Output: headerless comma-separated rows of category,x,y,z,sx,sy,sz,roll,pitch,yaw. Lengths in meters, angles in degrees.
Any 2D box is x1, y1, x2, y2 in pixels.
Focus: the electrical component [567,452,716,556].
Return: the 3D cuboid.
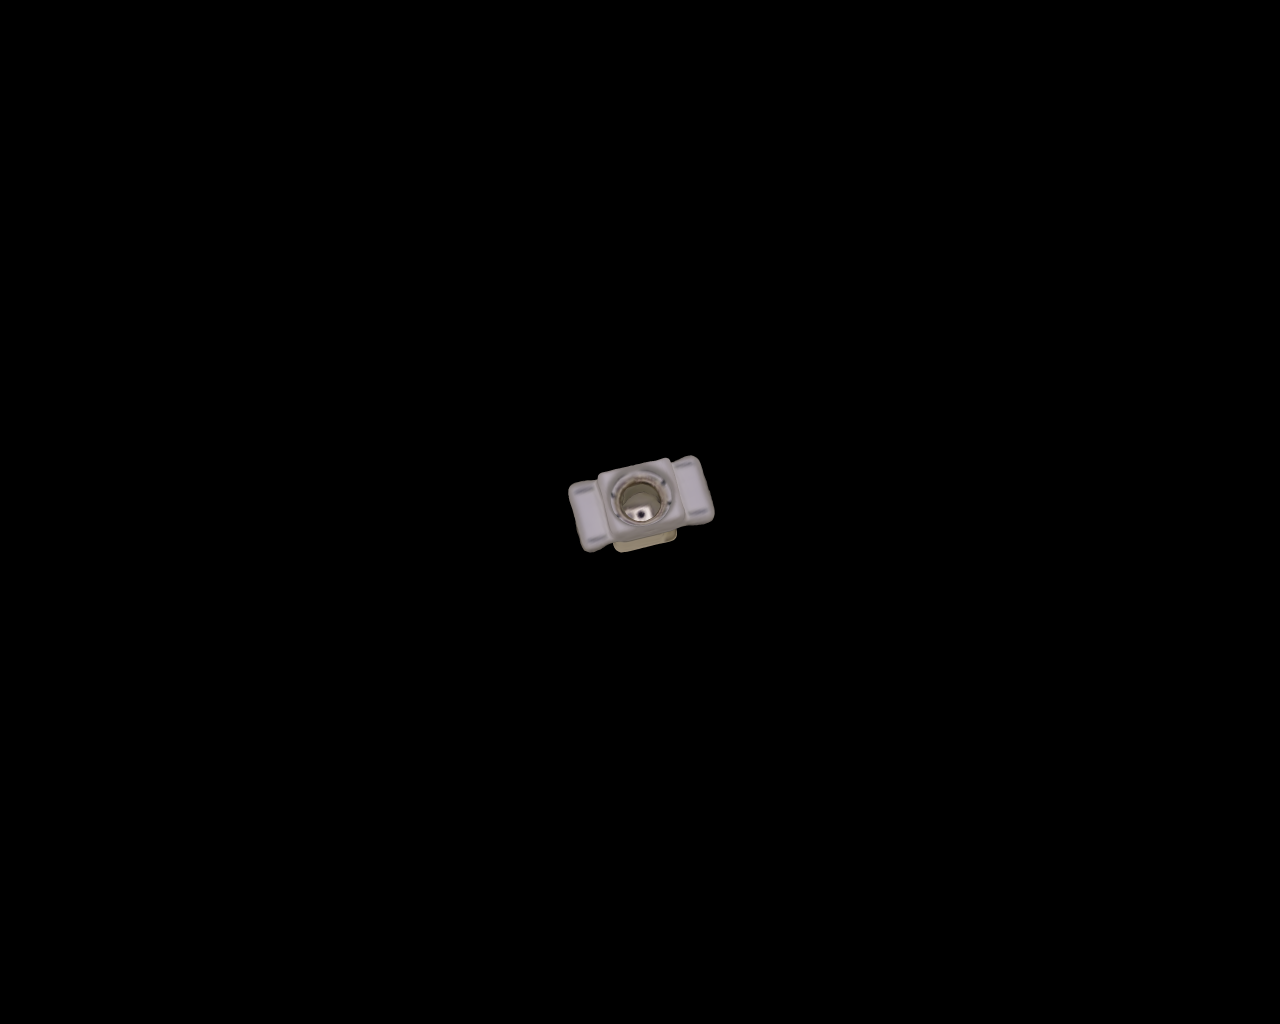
electrical component,0.001,-0.003,0.650,0.081,0.042,0.063,-13,-15,-3
